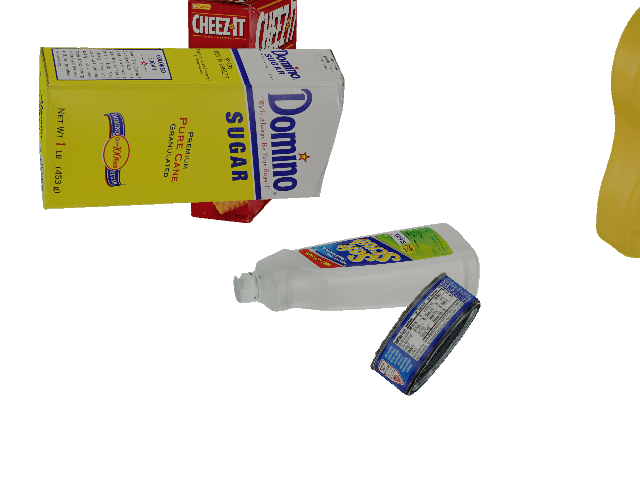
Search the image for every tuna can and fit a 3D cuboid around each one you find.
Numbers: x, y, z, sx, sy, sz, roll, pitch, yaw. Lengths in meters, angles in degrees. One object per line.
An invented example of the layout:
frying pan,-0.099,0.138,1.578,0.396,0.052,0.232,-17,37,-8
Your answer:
tuna can,0.075,0.066,0.749,0.034,0.086,0.086,38,11,15

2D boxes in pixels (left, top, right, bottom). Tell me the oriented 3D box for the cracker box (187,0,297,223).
cracker box,-0.074,-0.144,1.079,0.072,0.214,0.164,7,21,12

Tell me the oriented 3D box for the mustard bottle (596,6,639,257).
mustard bottle,0.215,-0.087,0.621,0.096,0.192,0.058,-11,29,-15

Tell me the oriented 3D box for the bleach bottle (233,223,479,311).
bleach bottle,0.035,0.038,1.134,0.250,0.068,0.103,-8,30,-17

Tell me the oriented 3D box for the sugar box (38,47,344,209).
sugar box,-0.078,-0.067,0.643,0.176,0.093,0.048,-2,45,-17
